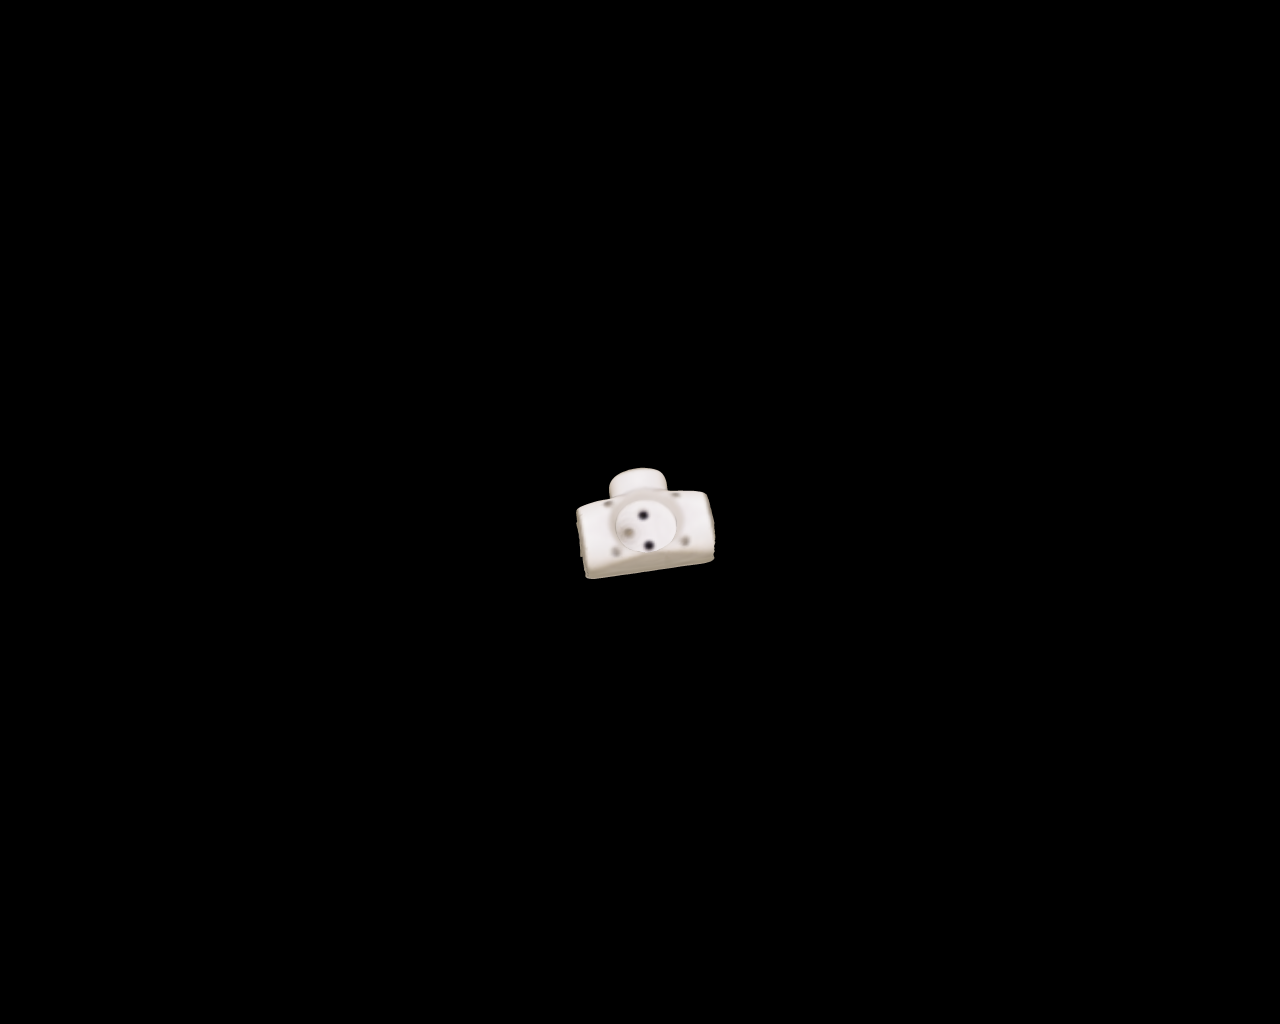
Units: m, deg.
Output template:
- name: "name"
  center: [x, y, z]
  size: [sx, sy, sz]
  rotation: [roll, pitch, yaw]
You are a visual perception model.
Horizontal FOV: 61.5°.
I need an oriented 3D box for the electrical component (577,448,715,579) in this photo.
- name: "electrical component"
  center: [0.001, -0.003, 0.650]
  size: [0.077, 0.079, 0.044]
  rotation: [-8, -23, -3]
